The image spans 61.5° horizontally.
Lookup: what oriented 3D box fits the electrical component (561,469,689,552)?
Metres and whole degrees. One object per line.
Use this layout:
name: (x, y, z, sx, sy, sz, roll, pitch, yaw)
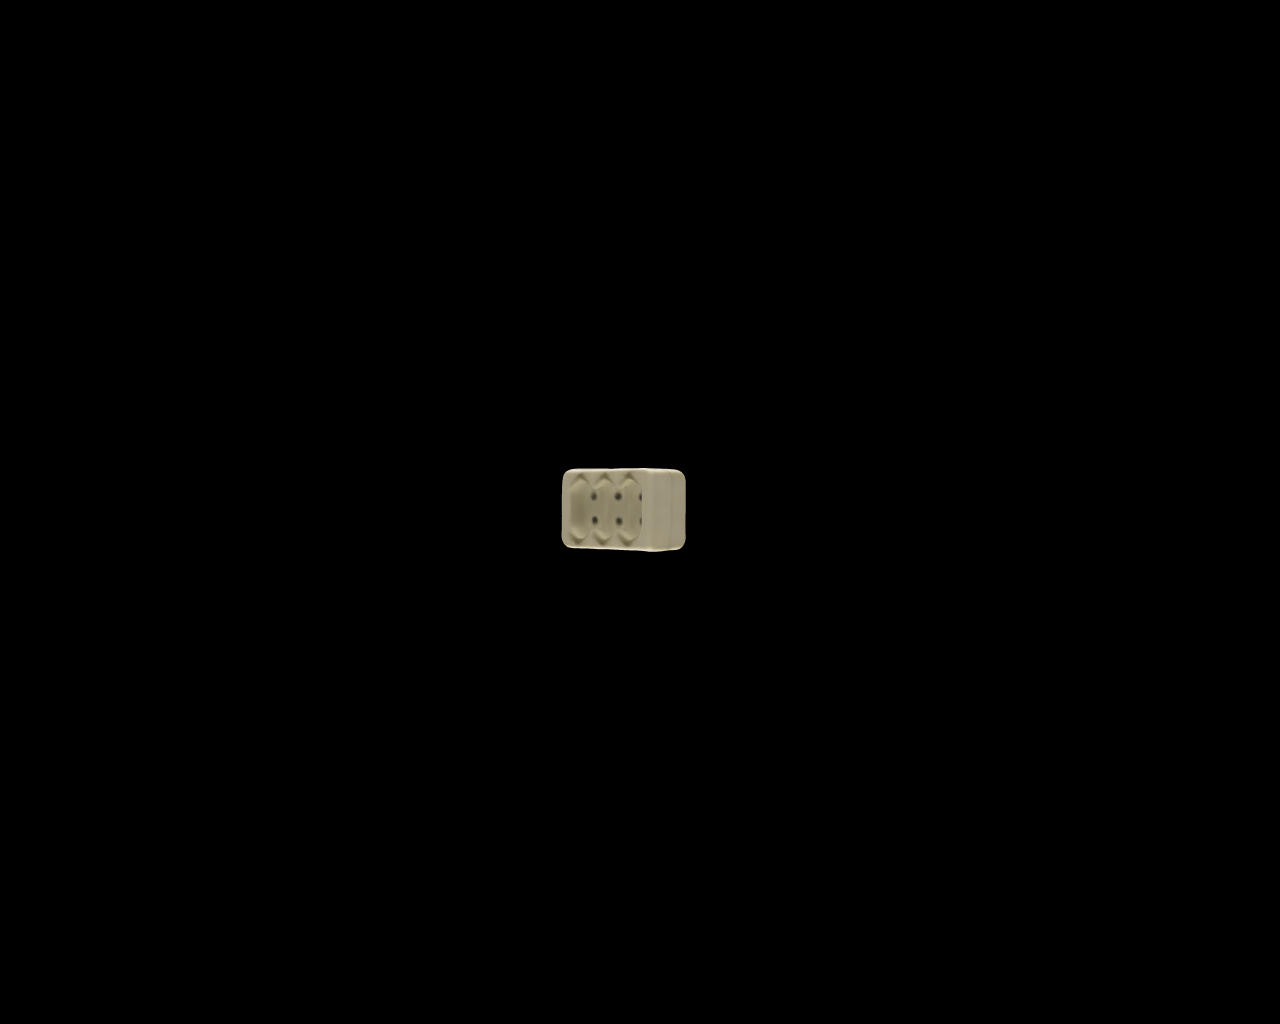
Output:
electrical component: (0.001, -0.003, 0.650, 0.066, 0.047, 0.077, 1, 3, 34)
